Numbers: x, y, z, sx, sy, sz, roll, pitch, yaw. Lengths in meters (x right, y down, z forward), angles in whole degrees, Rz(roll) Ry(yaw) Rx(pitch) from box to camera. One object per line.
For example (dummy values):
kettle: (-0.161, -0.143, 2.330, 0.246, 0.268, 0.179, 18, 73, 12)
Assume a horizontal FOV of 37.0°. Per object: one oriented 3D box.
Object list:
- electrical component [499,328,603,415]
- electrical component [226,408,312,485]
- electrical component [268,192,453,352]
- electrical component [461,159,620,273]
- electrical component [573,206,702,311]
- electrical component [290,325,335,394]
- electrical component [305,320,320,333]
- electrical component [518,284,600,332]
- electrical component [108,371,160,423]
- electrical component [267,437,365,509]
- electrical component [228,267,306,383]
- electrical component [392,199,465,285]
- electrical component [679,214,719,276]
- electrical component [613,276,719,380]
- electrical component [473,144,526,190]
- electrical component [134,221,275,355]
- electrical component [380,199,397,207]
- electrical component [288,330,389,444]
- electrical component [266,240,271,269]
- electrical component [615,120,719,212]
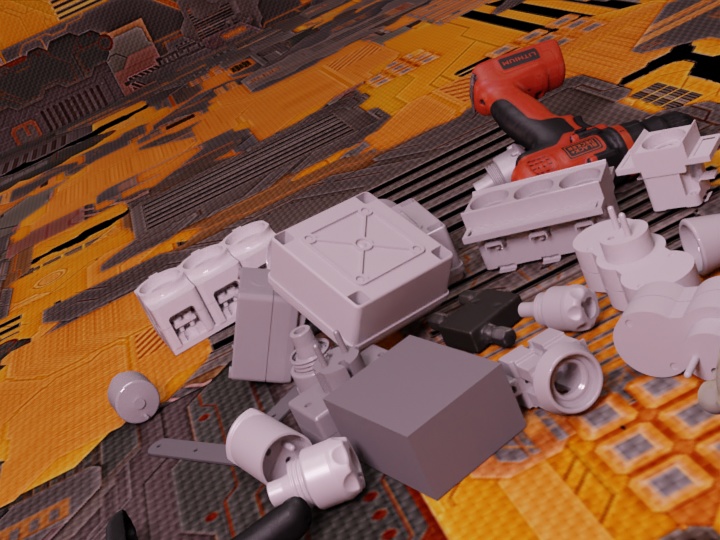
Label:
electrical component: (0.129, 0.069, 0.714, 0.066, 0.048, 0.055, -30, 15, -13)
electrical component: (-0.071, 0.129, 0.786, 0.043, 0.043, 0.081, -34, 23, -23)
electrical component: (0.000, 0.000, 0.866, 0.109, 0.056, 0.109, -28, 51, -33)
electrical component: (0.157, -0.044, 0.917, 0.121, 0.063, 0.078, -13, 25, 28)
electrical component: (0.198, -0.013, 0.788, 0.052, 0.073, 0.138, -26, 22, -3)
electrical component: (-0.035, 0.073, 0.851, 0.048, 0.062, 0.048, -21, 22, 9)
electrical component: (-0.067, 0.032, 0.999, 0.066, 0.047, 0.077, -30, 22, -12)
electrical component: (0.146, 0.029, 0.802, 0.061, 0.035, 0.035, -5, 29, 46)
electrical component: (-0.209, 0.111, 0.976, 0.040, 0.040, 0.078, -32, 22, -17)
electrical component: (-0.031, 0.140, 0.720, 0.062, 0.043, 0.043, -22, 22, 7)
electrical component: (-0.078, 0.053, 0.921, 0.061, 0.096, 0.061, 5, 23, -6)
electrical component: (0.025, -0.009, 0.985, 0.109, 0.056, 0.108, -26, 22, -5)
electrical component: (0.274, -0.027, 0.788, 0.065, 0.044, 0.044, -19, 22, 0)
electrical component: (0.222, 0.044, 0.664, 0.138, 0.052, 0.073, -6, 28, 39)
electrical component: (0.144, -0.093, 1.073, 0.062, 0.048, 0.048, -29, 21, 7)
electrical component: (-0.149, 0.013, 1.108, 0.150, 0.061, 0.089, -30, 22, -14)
electrical component: (0.019, -0.040, 1.078, 0.045, 0.045, 0.055, -17, 23, 19)
electrical component: (-0.011, 0.080, 0.791, 0.083, 0.075, 0.047, -33, 23, -21)
electrical component: (-0.056, -0.003, 1.059, 0.077, 0.043, 0.079, -5, -30, -34)
electrical component: (0.262, -0.085, 0.902, 0.081, 0.063, 0.042, -6, 27, 38)
